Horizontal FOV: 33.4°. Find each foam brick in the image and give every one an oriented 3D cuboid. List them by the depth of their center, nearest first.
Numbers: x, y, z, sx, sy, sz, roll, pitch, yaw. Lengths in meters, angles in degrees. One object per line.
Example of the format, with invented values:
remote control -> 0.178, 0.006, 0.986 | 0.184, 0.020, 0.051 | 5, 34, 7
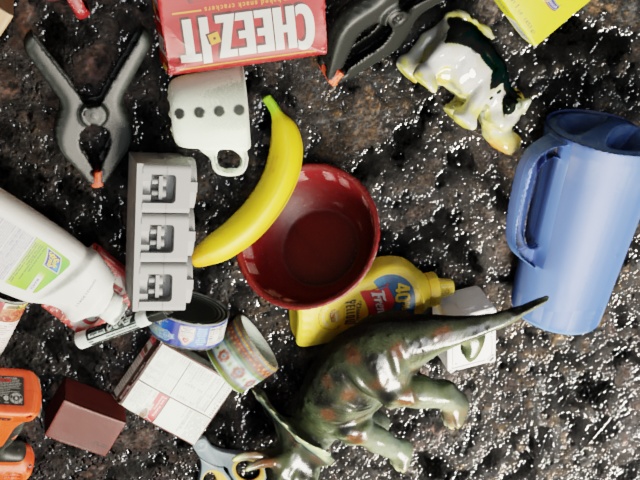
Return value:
foam brick -> -0.267, 0.201, 1.209 | 0.078, 0.051, 0.053 | 26, 106, -24

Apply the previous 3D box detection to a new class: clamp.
clamp -> -0.218, -0.137, 1.067 | 0.120, 0.039, 0.171 | -10, 123, -5
clamp -> 0.080, -0.236, 1.075 | 0.164, 0.036, 0.210 | 2, 139, -44

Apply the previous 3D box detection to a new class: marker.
marker -> -0.207, 0.090, 1.132 | 0.121, 0.020, 0.020 | -20, 121, 21

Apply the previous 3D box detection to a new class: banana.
banana -> -0.067, -0.050, 1.127 | 0.069, 0.037, 0.198 | 25, 90, 8

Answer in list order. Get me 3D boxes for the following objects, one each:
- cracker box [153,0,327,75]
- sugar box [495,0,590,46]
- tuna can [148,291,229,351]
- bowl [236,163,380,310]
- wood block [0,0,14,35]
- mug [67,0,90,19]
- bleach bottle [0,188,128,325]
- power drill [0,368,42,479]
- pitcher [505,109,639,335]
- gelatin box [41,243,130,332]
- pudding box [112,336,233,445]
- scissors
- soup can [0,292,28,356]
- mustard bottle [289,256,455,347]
cracker box -> -0.083, -0.276, 1.017 | 0.164, 0.072, 0.214 | -9, 118, -10
sugar box -> 0.262, -0.296, 1.113 | 0.176, 0.048, 0.093 | -40, 118, 7
tuna can -> -0.144, 0.087, 1.166 | 0.086, 0.086, 0.034 | 8, 110, -18
bowl -> -0.008, 0.001, 1.149 | 0.162, 0.162, 0.055 | -38, 157, 5
wood block -> -0.376, -0.158, 0.986 | 0.090, 0.091, 0.206 | 31, 104, -25
mug -> -0.243, -0.257, 0.978 | 0.093, 0.081, 0.117 | -23, 118, -3
bleach bottle -> -0.311, 0.016, 1.081 | 0.250, 0.068, 0.103 | 35, 101, -18
power drill -> -0.384, 0.204, 1.138 | 0.184, 0.057, 0.188 | 5, 142, -27
pitcher -> 0.285, -0.017, 1.208 | 0.149, 0.144, 0.243 | 15, 117, 10
gelatin box -> -0.246, 0.057, 1.158 | 0.089, 0.030, 0.073 | -43, 118, 8
pudding box -> -0.166, 0.171, 1.221 | 0.113, 0.039, 0.090 | 34, 89, -28
scissors -> -0.124, 0.245, 1.288 | 0.096, 0.016, 0.202 | -17, 117, -9
soup can -> -0.356, 0.086, 1.122 | 0.068, 0.068, 0.102 | 25, 107, -24
mustard bottle -> 0.062, 0.066, 1.227 | 0.191, 0.058, 0.096 | -7, 121, -12
